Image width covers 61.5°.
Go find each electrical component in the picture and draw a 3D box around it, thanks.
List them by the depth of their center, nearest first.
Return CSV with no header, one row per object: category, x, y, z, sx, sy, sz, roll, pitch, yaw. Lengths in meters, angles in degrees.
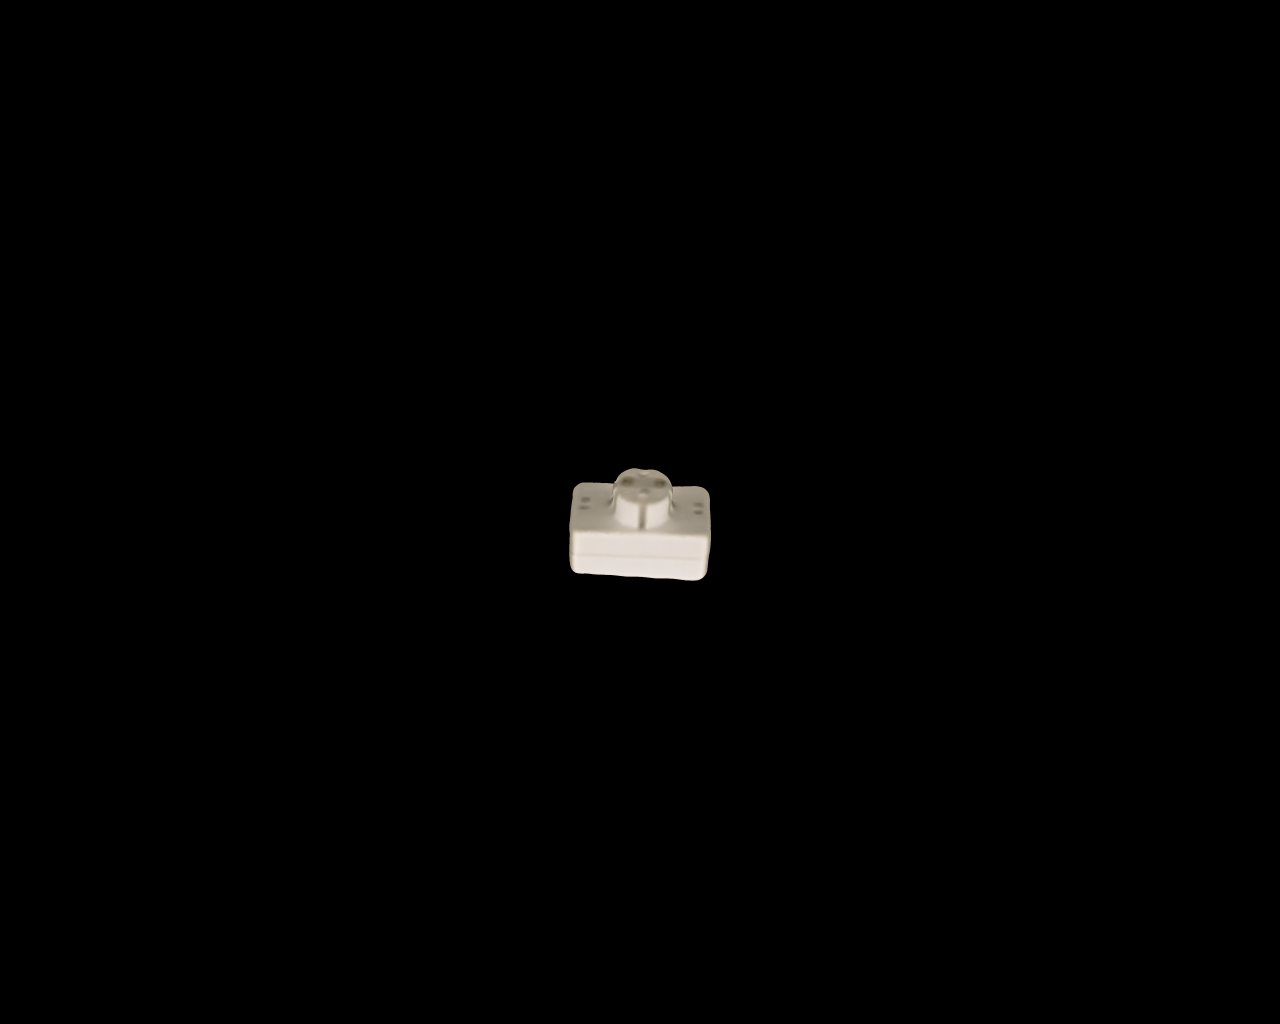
electrical component,0.001,-0.003,0.650,0.083,0.075,0.047,2,40,-2
